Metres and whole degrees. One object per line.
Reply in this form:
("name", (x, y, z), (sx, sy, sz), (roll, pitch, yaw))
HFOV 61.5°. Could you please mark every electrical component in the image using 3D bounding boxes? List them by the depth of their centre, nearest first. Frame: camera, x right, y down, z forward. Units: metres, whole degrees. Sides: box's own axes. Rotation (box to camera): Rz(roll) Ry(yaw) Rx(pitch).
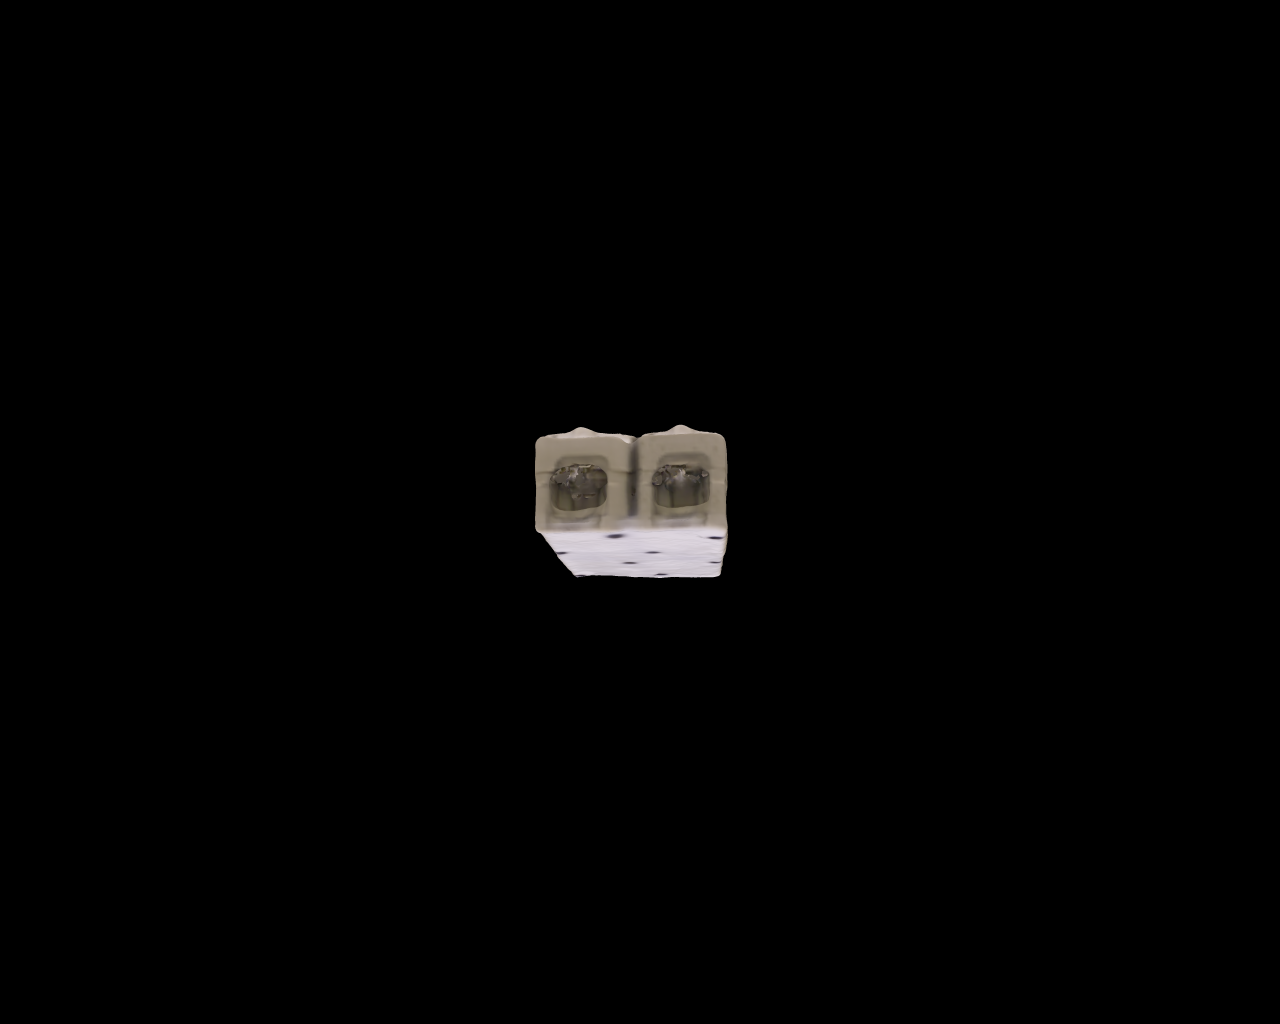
("electrical component", (0.001, -0.003, 0.650), (0.105, 0.060, 0.186), (-1, -11, 4))
